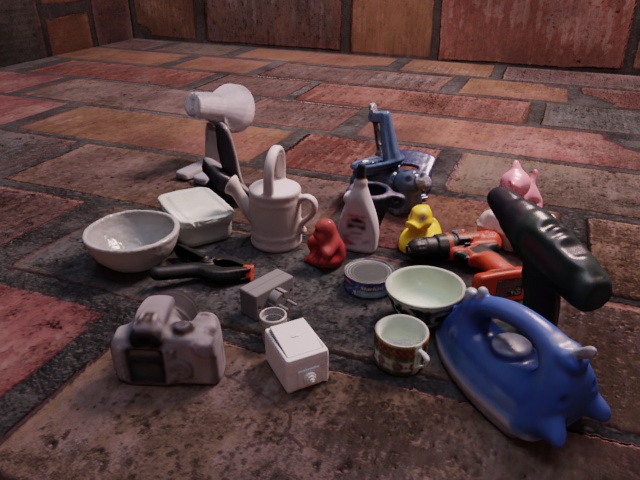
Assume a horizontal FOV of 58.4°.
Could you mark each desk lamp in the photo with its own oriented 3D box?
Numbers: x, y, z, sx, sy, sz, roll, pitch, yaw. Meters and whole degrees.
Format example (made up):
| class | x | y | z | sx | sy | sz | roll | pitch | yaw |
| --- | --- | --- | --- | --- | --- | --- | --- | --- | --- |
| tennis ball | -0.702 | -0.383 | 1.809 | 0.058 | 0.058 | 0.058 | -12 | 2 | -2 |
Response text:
| class | x | y | z | sx | sy | sz | roll | pitch | yaw |
| --- | --- | --- | --- | --- | --- | --- | --- | --- | --- |
| desk lamp | -0.257 | -0.269 | 1.411 | 0.117 | 0.214 | 0.204 | 16 | 32 | 27 |

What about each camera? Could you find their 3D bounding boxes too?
| class | x | y | z | sx | sy | sz | roll | pitch | yaw |
| --- | --- | --- | --- | --- | --- | --- | --- | --- | --- |
| camera | -0.200 | 0.120 | 0.792 | 0.143 | 0.101 | 0.137 | 1 | 28 | 2 |

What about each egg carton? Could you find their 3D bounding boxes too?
| class | x | y | z | sx | sy | sz | roll | pitch | yaw |
| --- | --- | --- | --- | --- | --- | --- | --- | --- | --- |
| egg carton | 0.383 | -0.021 | 1.101 | 0.149 | 0.069 | 0.107 | 24 | 36 | 37 |

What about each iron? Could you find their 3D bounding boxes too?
| class | x | y | z | sx | sy | sz | roll | pitch | yaw |
| --- | --- | --- | --- | --- | --- | --- | --- | --- | --- |
| iron | 0.237 | 0.133 | 0.728 | 0.119 | 0.141 | 0.257 | -15 | 31 | -27 |

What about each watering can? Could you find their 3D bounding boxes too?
| class | x | y | z | sx | sy | sz | roll | pitch | yaw |
| --- | --- | --- | --- | --- | --- | --- | --- | --- | --- |
| watering can | -0.093 | -0.083 | 1.079 | 0.173 | 0.194 | 0.100 | -3 | 28 | -6 |

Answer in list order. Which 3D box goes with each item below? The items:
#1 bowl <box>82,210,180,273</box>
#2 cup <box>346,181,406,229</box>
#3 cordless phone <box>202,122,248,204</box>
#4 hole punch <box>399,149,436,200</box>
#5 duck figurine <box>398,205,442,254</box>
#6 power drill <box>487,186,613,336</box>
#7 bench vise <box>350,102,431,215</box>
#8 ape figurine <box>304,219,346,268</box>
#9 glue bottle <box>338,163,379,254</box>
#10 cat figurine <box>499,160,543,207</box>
| class | x | y | z | sx | sy | sz | roll | pitch | yaw |
| --- | --- | --- | --- | --- | --- | --- | --- | --- | --- |
| bowl | -0.332 | 0.011 | 1.025 | 0.167 | 0.075 | 0.167 | 0 | 28 | 0 |
| cup | 0.110 | -0.059 | 1.142 | 0.117 | 0.095 | 0.092 | 8 | 29 | 13 |
| cordless phone | -0.212 | -0.180 | 1.272 | 0.094 | 0.185 | 0.147 | -15 | 31 | -26 |
| hole punch | 0.209 | -0.152 | 1.326 | 0.108 | 0.091 | 0.101 | 12 | 30 | 21 |
| duck figurine | 0.194 | -0.027 | 1.093 | 0.077 | 0.086 | 0.105 | 22 | 35 | 36 |
| power drill | 0.296 | 0.056 | 0.803 | 0.076 | 0.208 | 0.229 | -10 | 30 | -19 |
| bench vise | 0.158 | -0.178 | 1.236 | 0.206 | 0.220 | 0.122 | 15 | 31 | 27 |
| ape figurine | 0.009 | 0.004 | 1.025 | 0.076 | 0.092 | 0.077 | -2 | 28 | -4 |
| glue bottle | 0.072 | -0.060 | 1.060 | 0.078 | 0.173 | 0.037 | 7 | 28 | 12 |
| cat figurine | 0.429 | -0.115 | 1.229 | 0.128 | 0.118 | 0.067 | -21 | 34 | -34 |
